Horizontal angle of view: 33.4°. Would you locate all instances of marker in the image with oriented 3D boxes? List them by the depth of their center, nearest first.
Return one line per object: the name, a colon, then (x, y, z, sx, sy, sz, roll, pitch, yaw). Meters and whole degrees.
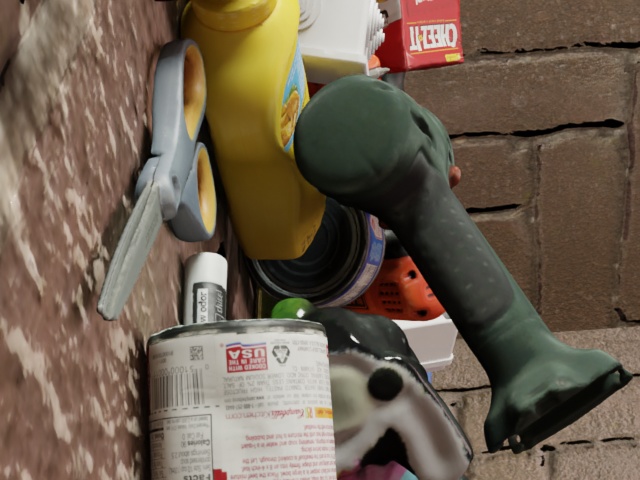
marker: (-0.049, 0.061, 0.444, 0.020, 0.020, 0.121, 79, 8, -59)

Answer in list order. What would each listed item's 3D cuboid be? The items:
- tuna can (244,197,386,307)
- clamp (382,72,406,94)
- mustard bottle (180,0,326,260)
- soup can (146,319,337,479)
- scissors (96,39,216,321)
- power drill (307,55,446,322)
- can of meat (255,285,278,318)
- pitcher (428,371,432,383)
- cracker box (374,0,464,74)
tuna can: (-0.004, 0.001, 0.668, 0.033, 0.086, 0.086, 17, 68, -68)
clamp: (0.045, -0.112, 0.864, 0.036, 0.165, 0.210, 1, 66, -50)
mustard bottle: (-0.033, -0.077, 0.549, 0.191, 0.058, 0.096, 80, 12, -56)
soup can: (-0.027, 0.084, 0.382, 0.068, 0.068, 0.102, 69, 17, -77)
scissors: (-0.058, -0.007, 0.414, 0.201, 0.016, 0.096, -90, 174, -51)
power drill: (0.009, -0.031, 0.765, 0.185, 0.057, 0.187, -2, -73, 54)
can of meat: (-0.012, 0.078, 0.717, 0.102, 0.057, 0.084, -91, 172, -46)
pitcher: (0.046, 0.127, 0.962, 0.242, 0.149, 0.145, -81, -175, -61)
cracker box: (0.020, -0.228, 0.785, 0.164, 0.071, 0.214, 6, -75, 49)
